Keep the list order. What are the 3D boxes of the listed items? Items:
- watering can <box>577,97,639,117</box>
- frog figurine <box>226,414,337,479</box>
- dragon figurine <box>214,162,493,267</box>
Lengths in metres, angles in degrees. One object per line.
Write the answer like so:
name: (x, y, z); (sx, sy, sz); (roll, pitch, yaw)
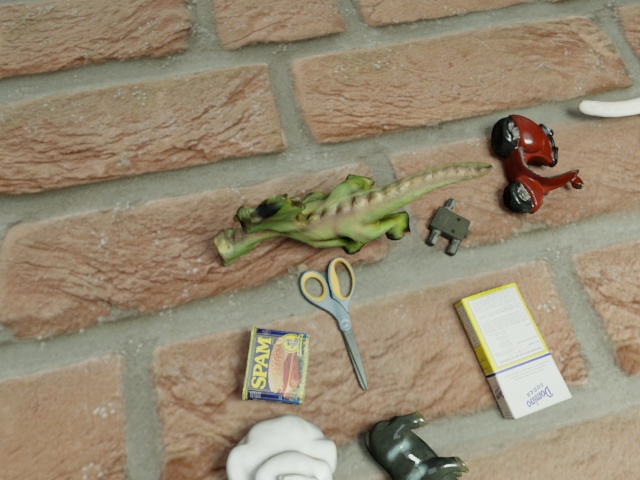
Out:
watering can: (0.652, -0.228, 0.909); (0.349, 0.102, 0.228); (29, 67, 11)
frog figurine: (-0.047, 0.274, 0.628); (0.137, 0.156, 0.125); (1, 65, -1)
dragon figurine: (0.002, -0.035, 0.703); (0.244, 0.406, 0.123); (-10, 81, -48)
